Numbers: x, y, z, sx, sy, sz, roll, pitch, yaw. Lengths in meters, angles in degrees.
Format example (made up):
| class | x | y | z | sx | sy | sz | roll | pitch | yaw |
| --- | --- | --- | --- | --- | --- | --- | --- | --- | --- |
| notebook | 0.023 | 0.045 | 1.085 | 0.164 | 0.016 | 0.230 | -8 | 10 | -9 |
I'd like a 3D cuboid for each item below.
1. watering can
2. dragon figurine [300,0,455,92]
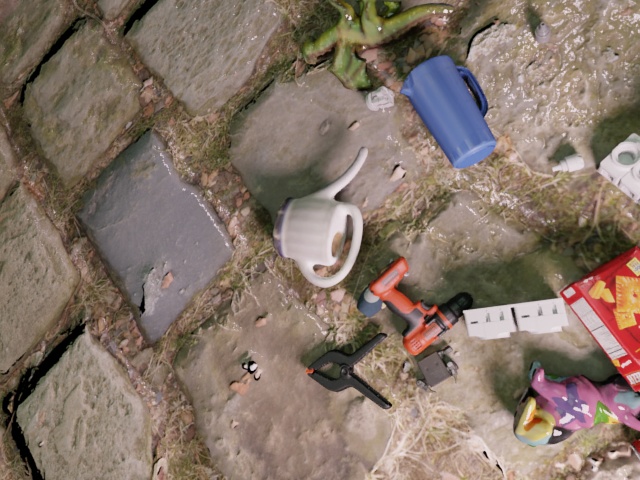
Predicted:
| class | x | y | z | sx | sy | sz | roll | pitch | yaw |
| --- | --- | --- | --- | --- | --- | --- | --- | --- | --- |
| watering can | 0.004 | -0.063 | 1.256 | 0.224 | 0.103 | 0.350 | 7 | 82 | 24 |
| dragon figurine | 0.122 | -0.504 | 1.330 | 0.412 | 0.123 | 0.240 | 17 | 103 | 26 |
